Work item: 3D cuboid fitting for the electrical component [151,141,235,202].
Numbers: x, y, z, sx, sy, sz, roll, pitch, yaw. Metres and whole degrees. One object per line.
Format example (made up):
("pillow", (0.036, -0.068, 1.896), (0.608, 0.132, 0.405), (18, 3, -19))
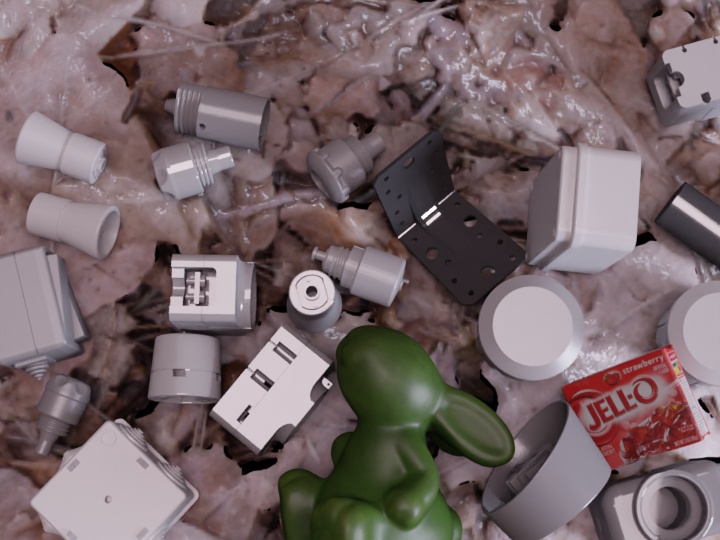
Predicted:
("electrical component", (-0.132, -0.082, 0.856), (0.062, 0.043, 0.043), (-18, 80, -5))

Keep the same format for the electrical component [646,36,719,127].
("electrical component", (0.285, -0.155, 0.869), (0.089, 0.055, 0.050), (-16, 80, -4))

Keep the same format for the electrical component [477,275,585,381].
("electrical component", (0.129, 0.047, 0.830), (0.080, 0.051, 0.080), (0, 79, -1))

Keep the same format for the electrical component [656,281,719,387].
("electrical component", (0.272, 0.051, 0.831), (0.080, 0.051, 0.080), (0, 79, -1))

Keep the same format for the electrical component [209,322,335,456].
("electrical component", (-0.062, 0.094, 0.819), (0.056, 0.050, 0.089), (38, 81, 7))

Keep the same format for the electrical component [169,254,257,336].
("electrical component", (-0.108, 0.020, 0.813), (0.056, 0.089, 0.050), (1, 79, 0))

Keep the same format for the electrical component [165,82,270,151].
("electrical component", (-0.116, -0.125, 0.864), (0.081, 0.043, 0.043), (12, 79, 2))

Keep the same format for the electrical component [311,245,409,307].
("electrical component", (0.000, 0.000, 0.843), (0.078, 0.040, 0.040), (20, 80, 3))

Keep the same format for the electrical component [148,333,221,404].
("electrical component", (-0.133, 0.076, 0.821), (0.055, 0.055, 0.047), (1, 76, 0))

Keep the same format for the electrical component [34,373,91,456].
("electrical component", (-0.231, 0.112, 0.822), (0.035, 0.035, 0.061), (21, 81, 3))

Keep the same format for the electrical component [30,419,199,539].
("electrical component", (-0.184, 0.171, 0.804), (0.100, 0.048, 0.099), (42, 82, 7))

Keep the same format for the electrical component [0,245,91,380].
("electrical component", (-0.247, 0.035, 0.823), (0.061, 0.061, 0.096), (-16, 80, -4))

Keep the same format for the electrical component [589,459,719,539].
("electrical component", (0.226, 0.177, 0.802), (0.095, 0.059, 0.053), (-15, 80, -3))

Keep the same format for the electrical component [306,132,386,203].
("electrical component", (-0.008, -0.087, 0.859), (0.062, 0.048, 0.048), (-35, 81, -14))

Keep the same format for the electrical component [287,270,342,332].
("electrical component", (-0.036, 0.022, 0.826), (0.044, 0.065, 0.044), (0, 79, -1))

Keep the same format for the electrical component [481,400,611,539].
("electrical component", (0.133, 0.151, 0.789), (0.099, 0.099, 0.064), (-39, 88, -7))

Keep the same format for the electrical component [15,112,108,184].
("electrical component", (-0.236, -0.095, 0.859), (0.065, 0.044, 0.044), (20, 80, -2))

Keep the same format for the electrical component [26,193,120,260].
("electrical component", (-0.228, -0.037, 0.848), (0.065, 0.044, 0.044), (15, 79, 7))

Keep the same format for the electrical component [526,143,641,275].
("electrical component", (0.167, -0.044, 0.817), (0.057, 0.113, 0.078), (7, 79, -2))
